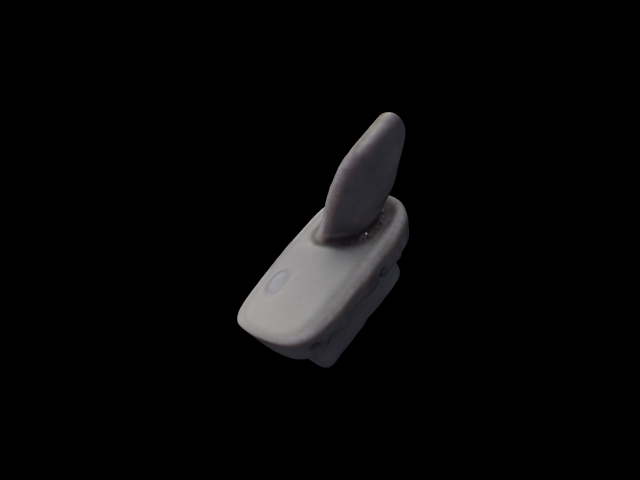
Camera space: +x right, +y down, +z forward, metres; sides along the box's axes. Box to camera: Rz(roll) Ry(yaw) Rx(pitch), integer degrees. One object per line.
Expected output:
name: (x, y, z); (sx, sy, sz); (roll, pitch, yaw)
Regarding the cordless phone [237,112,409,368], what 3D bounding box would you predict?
cordless phone: (0.004, 0.001, 0.400); (0.094, 0.185, 0.148); (30, 67, 15)
